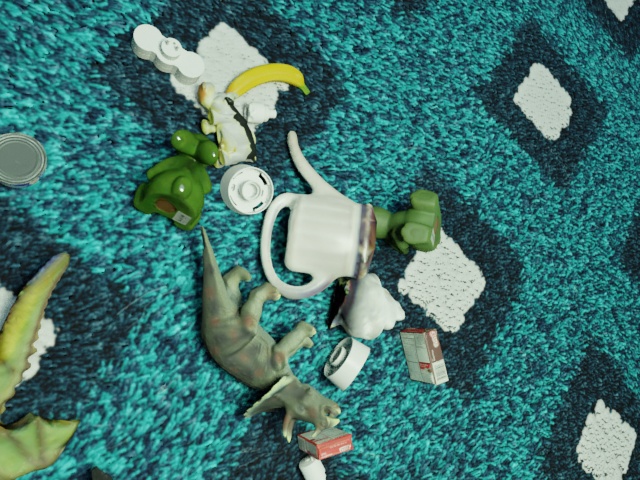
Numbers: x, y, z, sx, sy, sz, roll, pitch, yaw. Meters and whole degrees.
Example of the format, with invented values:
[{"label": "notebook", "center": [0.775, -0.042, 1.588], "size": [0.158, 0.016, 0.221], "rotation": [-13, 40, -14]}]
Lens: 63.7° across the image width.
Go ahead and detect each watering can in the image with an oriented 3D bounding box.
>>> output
[{"label": "watering can", "center": [0.003, -0.051, 1.020], "size": [0.224, 0.102, 0.353], "rotation": [8, 73, 0]}]

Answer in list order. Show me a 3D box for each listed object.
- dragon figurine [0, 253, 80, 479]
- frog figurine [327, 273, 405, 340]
[{"label": "dragon figurine", "center": [-0.466, 0.238, 0.759], "size": [0.416, 0.122, 0.239], "rotation": [-47, 120, -24]}, {"label": "frog figurine", "center": [0.109, 0.138, 1.046], "size": [0.159, 0.120, 0.141], "rotation": [17, 47, -14]}]
